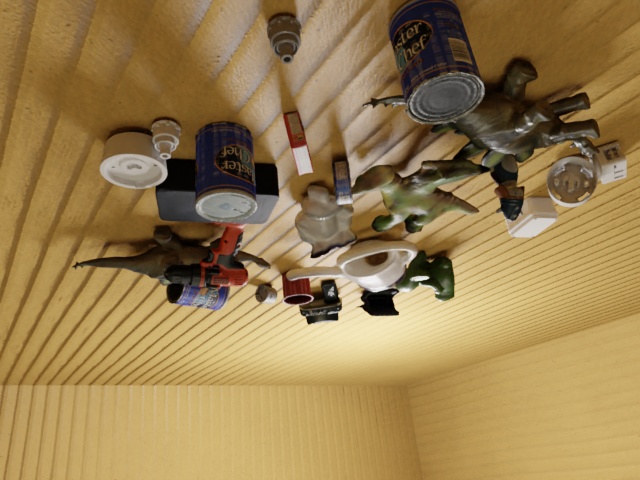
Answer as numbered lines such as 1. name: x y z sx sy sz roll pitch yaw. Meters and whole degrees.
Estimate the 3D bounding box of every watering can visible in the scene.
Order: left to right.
1. watering can: 0.101 0.074 1.396 0.346 0.106 0.221 -16 154 16

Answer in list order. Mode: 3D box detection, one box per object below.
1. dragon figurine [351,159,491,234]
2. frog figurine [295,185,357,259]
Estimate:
1. dragon figurine: 0.224 -0.094 0.997 0.411 0.123 0.240 -1 170 -27
2. frog figurine: 0.003 -0.057 1.138 0.137 0.125 0.157 -11 119 26
